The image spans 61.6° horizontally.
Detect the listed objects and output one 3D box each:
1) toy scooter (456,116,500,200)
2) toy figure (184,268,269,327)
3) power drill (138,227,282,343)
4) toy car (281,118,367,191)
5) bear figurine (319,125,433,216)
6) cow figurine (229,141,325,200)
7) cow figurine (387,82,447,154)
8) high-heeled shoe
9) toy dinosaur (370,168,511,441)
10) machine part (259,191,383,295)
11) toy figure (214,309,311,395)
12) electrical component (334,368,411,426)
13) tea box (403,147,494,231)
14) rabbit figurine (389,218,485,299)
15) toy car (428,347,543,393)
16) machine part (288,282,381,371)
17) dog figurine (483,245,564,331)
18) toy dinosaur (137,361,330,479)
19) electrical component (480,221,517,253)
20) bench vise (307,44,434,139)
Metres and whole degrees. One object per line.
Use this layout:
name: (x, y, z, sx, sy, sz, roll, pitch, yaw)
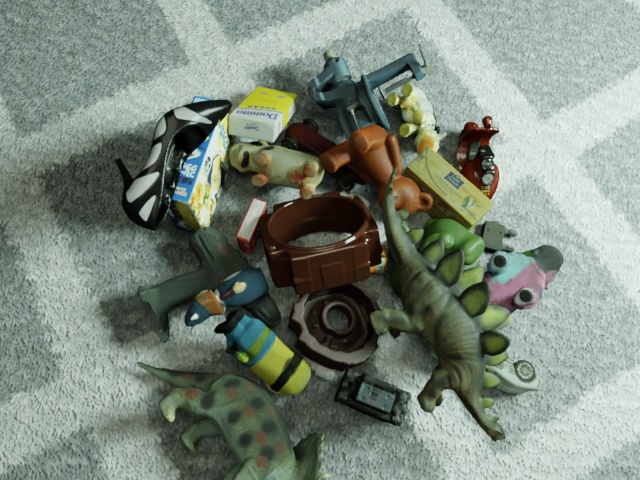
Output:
toy scooter: (0.319, -0.169, 1.067, 0.075, 0.135, 0.184, -1, 71, -4)
toy figure: (-0.164, 0.098, 0.919, 0.154, 0.064, 0.058, -25, 49, -10)
power drill: (-0.209, 0.102, 0.977, 0.207, 0.086, 0.232, -31, 77, -8)
toy car: (0.015, -0.172, 1.100, 0.202, 0.053, 0.089, 34, 55, 7)
bear figurine: (0.111, -0.112, 1.007, 0.132, 0.120, 0.195, -33, 97, -46)
cow figurine: (-0.085, -0.151, 1.043, 0.195, 0.085, 0.127, 14, 28, 11)
cow figurine: (0.213, -0.242, 1.124, 0.098, 0.068, 0.167, 1, 64, -48)
high-heeled shoe: (-0.225, -0.129, 0.893, 0.249, 0.086, 0.145, -34, 76, -8)
toy dinosaur: (0.191, 0.114, 0.887, 0.198, 0.105, 0.471, -32, 84, 17)
machine part: (-0.002, -0.003, 0.968, 0.201, 0.087, 0.202, -13, 33, -6)
toy figure: (-0.095, 0.195, 0.918, 0.082, 0.089, 0.180, -46, 104, -14)
electrical component: (0.085, 0.262, 0.898, 0.115, 0.134, 0.058, 19, 72, 6)
tea box: (0.244, -0.088, 1.054, 0.068, 0.098, 0.170, -43, 78, -15)
rabbit figurine: (0.193, 0.033, 0.994, 0.170, 0.121, 0.159, -36, 68, -17)
toy car: (0.293, 0.220, 0.953, 0.202, 0.073, 0.056, 25, 67, 7)
machine part: (0.030, 0.145, 0.963, 0.179, 0.056, 0.179, 7, 57, -11)
dog figurine: (0.346, 0.082, 0.975, 0.191, 0.219, 0.108, -46, 69, 28)
toy dinosaur: (-0.129, 0.307, 0.889, 0.192, 0.131, 0.405, -31, 69, -25)
electrical component: (0.342, -0.008, 1.067, 0.094, 0.021, 0.063, 15, 70, 4)
bench vise: (0.105, -0.311, 1.083, 0.241, 0.128, 0.224, -24, 68, 15)
